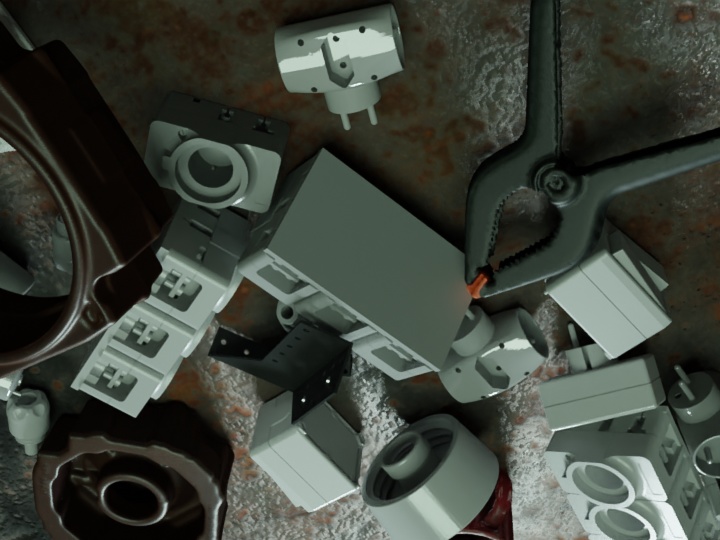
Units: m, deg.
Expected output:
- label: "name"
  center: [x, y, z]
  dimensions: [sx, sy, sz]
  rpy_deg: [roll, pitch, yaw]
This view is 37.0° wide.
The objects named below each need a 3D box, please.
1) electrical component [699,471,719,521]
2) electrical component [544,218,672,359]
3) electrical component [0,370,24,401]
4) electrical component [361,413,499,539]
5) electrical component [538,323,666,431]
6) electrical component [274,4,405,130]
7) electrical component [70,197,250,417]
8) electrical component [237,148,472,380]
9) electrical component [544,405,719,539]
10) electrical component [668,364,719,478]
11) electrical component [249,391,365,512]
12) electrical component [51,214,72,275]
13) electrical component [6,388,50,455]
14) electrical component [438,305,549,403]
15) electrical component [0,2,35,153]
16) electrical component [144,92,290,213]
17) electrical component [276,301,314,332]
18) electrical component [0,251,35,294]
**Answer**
- label: "electrical component"
  center: [0.308, 0.178, 0.854]
  dimensions: [0.050, 0.055, 0.089]
  rpy_deg: [-24, 148, 19]
- label: "electrical component"
  center: [0.174, 0.004, 0.769]
  dimensions: [0.061, 0.061, 0.096]
  rpy_deg: [-37, 113, 25]
- label: "electrical component"
  center: [-0.309, 0.076, 0.873]
  dimensions: [0.078, 0.040, 0.040]
  rpy_deg: [23, 122, -11]
- label: "electrical component"
  center: [0.050, 0.163, 0.862]
  dimensions: [0.108, 0.108, 0.060]
  rpy_deg: [-33, 109, 23]
- label: "electrical component"
  center: [0.180, 0.075, 0.822]
  dimensions: [0.083, 0.047, 0.075]
  rpy_deg: [-17, 84, 23]
- label: "electrical component"
  center: [-0.008, -0.129, 0.709]
  dimensions: [0.077, 0.043, 0.079]
  rpy_deg: [-10, 122, 11]
- label: "electrical component"
  center: [-0.143, 0.026, 0.796]
  dimensions: [0.062, 0.089, 0.150]
  rpy_deg: [30, 121, -14]
- label: "electrical component"
  center: [0.000, 0.000, 0.760]
  dimensions: [0.150, 0.089, 0.062]
  rpy_deg: [36, 152, -17]
- label: "electrical component"
  center: [0.221, 0.182, 0.863]
  dimensions: [0.089, 0.061, 0.150]
  rpy_deg: [-4, 127, 40]
- label: "electrical component"
  center: [0.261, 0.104, 0.819]
  dimensions: [0.044, 0.077, 0.079]
  rpy_deg: [-30, 115, 22]
- label: "electrical component"
  center: [-0.041, 0.151, 0.886]
  dimensions: [0.061, 0.061, 0.096]
  rpy_deg: [-31, 116, 23]
- label: "electrical component"
  center: [-0.212, -0.029, 0.799]
  dimensions: [0.035, 0.035, 0.061]
  rpy_deg: [6, 121, 1]
- label: "electrical component"
  center: [-0.280, 0.131, 0.911]
  dimensions: [0.035, 0.035, 0.061]
  rpy_deg: [8, 125, 0]
- label: "electrical component"
  center: [0.090, 0.054, 0.821]
  dimensions: [0.077, 0.043, 0.079]
  rpy_deg: [-33, 115, 23]
- label: "electrical component"
  center: [-0.263, -0.124, 0.732]
  dimensions: [0.100, 0.048, 0.099]
  rpy_deg: [-24, 118, 19]
- label: "electrical component"
  center: [-0.100, -0.079, 0.743]
  dimensions: [0.089, 0.055, 0.050]
  rpy_deg: [15, 123, -5]
- label: "electrical component"
  center: [-0.042, 0.031, 0.802]
  dimensions: [0.048, 0.062, 0.048]
  rpy_deg: [0, 90, 20]
- label: "electrical component"
  center: [-0.286, -0.004, 0.819]
  dimensions: [0.044, 0.044, 0.065]
  rpy_deg: [-27, 112, 21]
